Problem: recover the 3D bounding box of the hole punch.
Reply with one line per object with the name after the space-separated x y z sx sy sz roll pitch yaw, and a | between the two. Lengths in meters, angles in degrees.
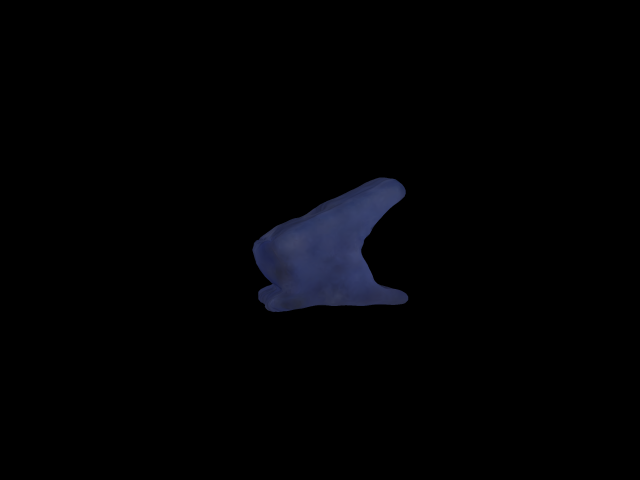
0.004 0.001 0.400 0.101 0.091 0.108 0 0 -13 | hole punch
